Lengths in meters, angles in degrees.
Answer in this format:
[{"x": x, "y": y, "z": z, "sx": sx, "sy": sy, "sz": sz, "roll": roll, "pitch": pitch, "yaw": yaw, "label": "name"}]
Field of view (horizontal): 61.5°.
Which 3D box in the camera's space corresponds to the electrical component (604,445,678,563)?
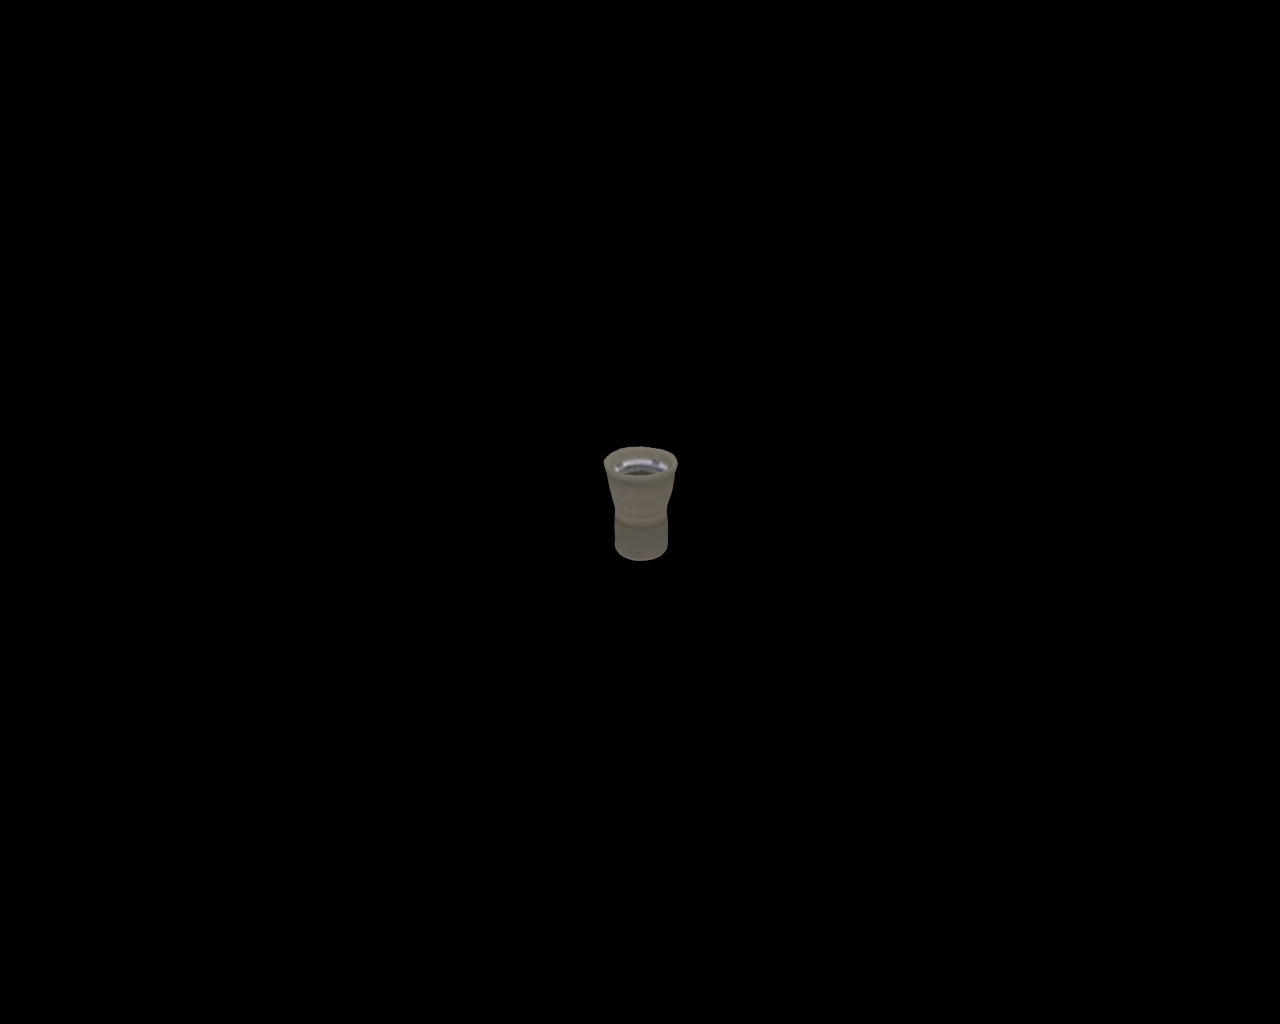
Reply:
[{"x": 0.001, "y": -0.003, "z": 0.650, "sx": 0.044, "sy": 0.065, "sz": 0.044, "roll": 0, "pitch": 29, "yaw": 0, "label": "electrical component"}]
